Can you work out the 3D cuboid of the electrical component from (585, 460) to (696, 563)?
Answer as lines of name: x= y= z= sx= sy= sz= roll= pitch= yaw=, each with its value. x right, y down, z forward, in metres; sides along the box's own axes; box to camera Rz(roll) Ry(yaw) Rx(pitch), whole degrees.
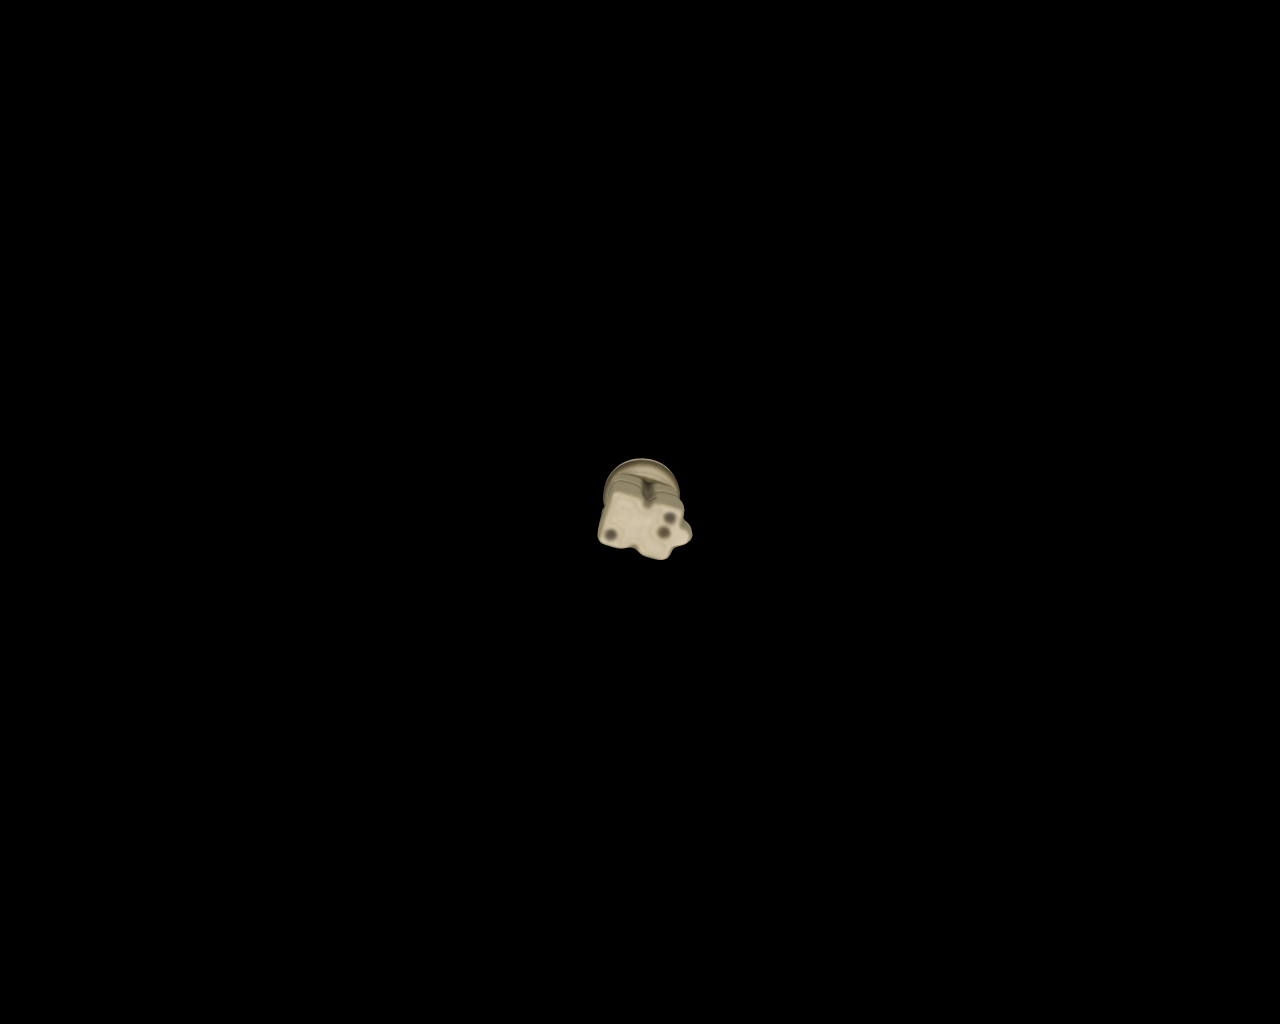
electrical component: x=0.001 y=-0.003 z=0.650 sx=0.066 sy=0.048 sz=0.055 roll=17 pitch=22 yaw=-7
